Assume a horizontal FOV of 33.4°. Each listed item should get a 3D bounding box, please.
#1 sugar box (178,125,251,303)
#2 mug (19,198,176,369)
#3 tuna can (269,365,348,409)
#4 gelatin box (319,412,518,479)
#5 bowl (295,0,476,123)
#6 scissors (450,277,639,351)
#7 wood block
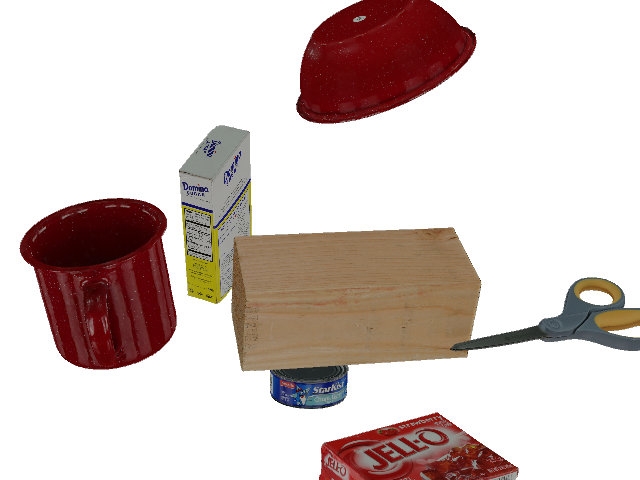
[{"bbox_3d":[-0.110,-0.027,1.144,0.048,0.176,0.093,14,42,16],"label":"sugar box"},{"bbox_3d":[-0.137,0.035,0.683,0.093,0.081,0.117,-10,30,-6],"label":"mug"},{"bbox_3d":[-0.013,0.152,1.160,0.086,0.034,0.086,2,14,-1],"label":"tuna can"},{"bbox_3d":[0.055,0.133,0.607,0.089,0.030,0.073,-7,22,-33],"label":"gelatin box"},{"bbox_3d":[0.044,-0.162,0.887,0.162,0.055,0.162,-21,27,11],"label":"bowl"},{"bbox_3d":[0.187,0.061,0.870,0.201,0.016,0.096,2,33,-15],"label":"scissors"},{"bbox_3d":[0.027,0.052,0.963,0.206,0.090,0.091,-2,34,-11],"label":"wood block"}]
